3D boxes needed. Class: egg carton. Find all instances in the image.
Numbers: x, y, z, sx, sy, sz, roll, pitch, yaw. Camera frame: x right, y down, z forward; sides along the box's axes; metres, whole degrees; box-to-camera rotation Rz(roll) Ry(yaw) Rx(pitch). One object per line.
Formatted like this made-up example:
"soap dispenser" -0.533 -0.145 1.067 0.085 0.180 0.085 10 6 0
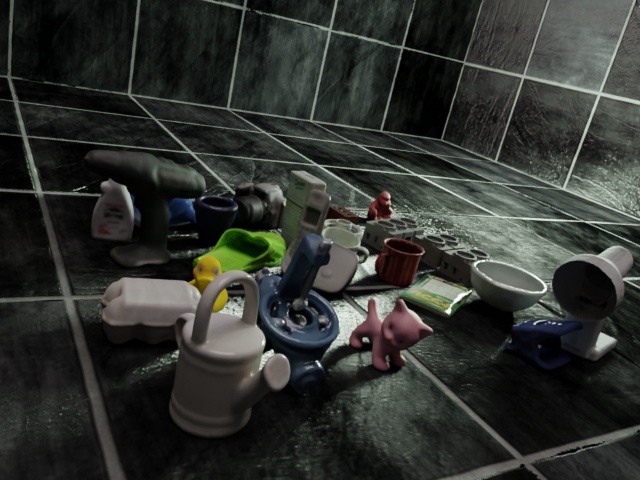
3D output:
"egg carton" -0.243 0.105 0.844 0.151 0.069 0.107 5 21 -24

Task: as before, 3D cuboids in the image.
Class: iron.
"iron" -0.379 -0.118 1.267 0.257 0.141 0.119 27 23 33

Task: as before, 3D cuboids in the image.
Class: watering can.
"watering can" -0.109 0.129 0.679 0.172 0.194 0.101 18 20 13

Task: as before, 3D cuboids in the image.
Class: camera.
"camera" -0.165 -0.091 1.397 0.142 0.101 0.137 25 22 30

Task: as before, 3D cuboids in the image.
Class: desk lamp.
"desk lamp" 0.523 0.117 1.105 0.117 0.213 0.204 29 24 37

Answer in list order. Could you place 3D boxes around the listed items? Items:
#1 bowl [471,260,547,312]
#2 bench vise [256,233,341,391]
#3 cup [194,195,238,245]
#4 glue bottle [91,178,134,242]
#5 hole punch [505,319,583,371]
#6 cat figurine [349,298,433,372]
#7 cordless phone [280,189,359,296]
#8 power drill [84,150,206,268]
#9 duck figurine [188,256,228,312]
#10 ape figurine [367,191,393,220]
"bowl" 0.403 0.110 1.256 0.167 0.075 0.167 12 19 -4
"bench vise" -0.050 0.077 0.824 0.206 0.220 0.122 29 25 38
"cup" -0.223 -0.043 1.232 0.091 0.095 0.118 17 20 10
"glue bottle" -0.394 -0.082 1.106 0.078 0.173 0.037 4 21 -24
"hole punch" 0.411 0.175 1.055 0.109 0.091 0.100 -5 26 -42
"cat figurine" 0.113 0.140 0.912 0.067 0.118 0.127 -2 24 -37
"cordless phone" 0.010 0.004 1.121 0.147 0.185 0.094 20 20 19
"power drill" -0.320 -0.059 1.041 0.075 0.208 0.230 29 25 38
"duck figurine" -0.189 0.067 0.961 0.077 0.086 0.104 10 19 -8
"ape figurine" 0.176 -0.095 1.649 0.078 0.092 0.076 8 20 -14
